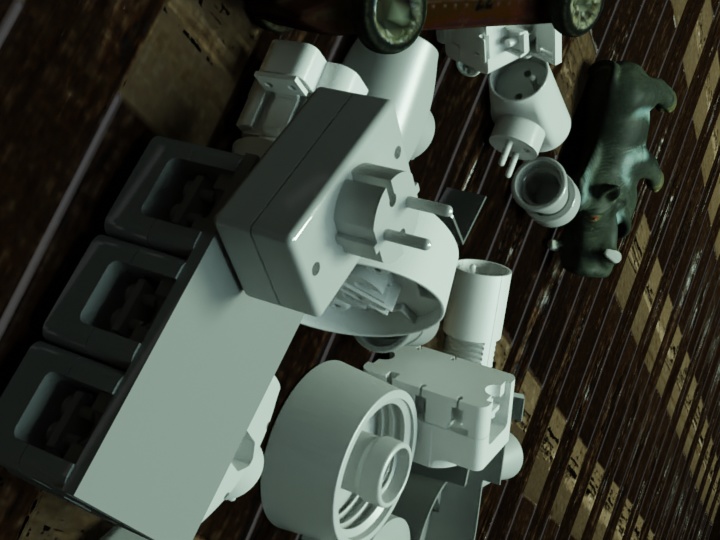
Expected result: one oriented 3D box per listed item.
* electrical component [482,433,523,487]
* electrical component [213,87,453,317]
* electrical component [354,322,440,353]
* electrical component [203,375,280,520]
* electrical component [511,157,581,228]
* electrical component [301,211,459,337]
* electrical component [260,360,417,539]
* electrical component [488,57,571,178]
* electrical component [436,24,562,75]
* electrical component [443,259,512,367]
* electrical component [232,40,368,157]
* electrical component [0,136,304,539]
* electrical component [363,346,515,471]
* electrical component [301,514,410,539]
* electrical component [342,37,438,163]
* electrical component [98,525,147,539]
[{"bbox_3d":[0.101,0.159,0.888,0.065,0.044,0.044,-10,113,-55],"label":"electrical component"},{"bbox_3d":[-0.001,-0.025,0.431,0.083,0.076,0.047,-56,147,-31],"label":"electrical component"},{"bbox_3d":[0.025,0.031,0.683,0.065,0.044,0.044,11,94,-67],"label":"electrical component"},{"bbox_3d":[-0.071,0.088,0.531,0.077,0.043,0.079,-60,150,-26],"label":"electrical component"},{"bbox_3d":[0.149,-0.061,0.857,0.055,0.045,0.045,30,78,-62],"label":"electrical component"},{"bbox_3d":[0.000,0.000,0.563,0.064,0.099,0.099,-67,152,-28],"label":"electrical component"},{"bbox_3d":[-0.004,0.114,0.649,0.108,0.060,0.108,-37,135,-49],"label":"electrical component"},{"bbox_3d":[0.117,-0.105,0.774,0.079,0.044,0.077,-68,151,-13],"label":"electrical component"},{"bbox_3d":[0.081,-0.185,0.646,0.063,0.079,0.121,-30,133,-25],"label":"electrical component"},{"bbox_3d":[0.083,0.037,0.788,0.043,0.043,0.081,-19,121,-57],"label":"electrical component"},{"bbox_3d":[-0.028,-0.064,0.518,0.078,0.058,0.057,49,58,-58],"label":"electrical component"},{"bbox_3d":[-0.084,0.030,0.458,0.150,0.062,0.089,-64,151,-19],"label":"electrical component"},{"bbox_3d":[0.050,0.091,0.705,0.050,0.089,0.055,-33,132,-52],"label":"electrical component"},{"bbox_3d":[-0.005,0.192,0.699,0.080,0.051,0.080,-37,135,-49],"label":"electrical component"},{"bbox_3d":[0.017,-0.085,0.603,0.079,0.044,0.077,30,77,-62],"label":"electrical component"},{"bbox_3d":[-0.101,0.168,0.500,0.054,0.059,0.095,-40,137,-47],"label":"electrical component"}]
